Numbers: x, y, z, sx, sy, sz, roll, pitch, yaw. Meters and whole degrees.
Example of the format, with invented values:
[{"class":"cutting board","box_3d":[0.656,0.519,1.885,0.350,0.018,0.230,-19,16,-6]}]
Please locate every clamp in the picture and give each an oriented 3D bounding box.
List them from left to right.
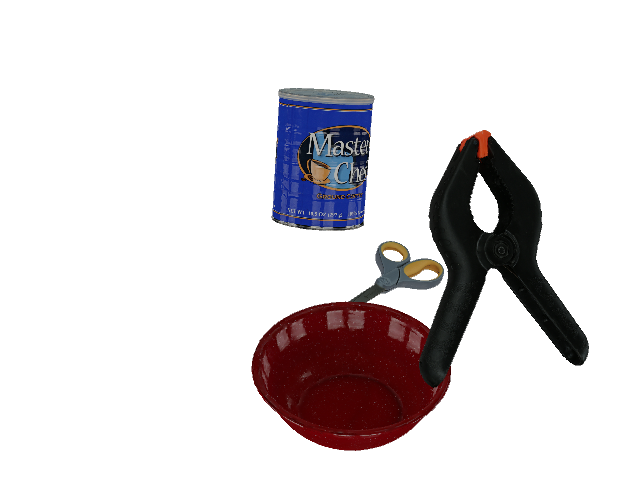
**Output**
[{"class":"clamp","box_3d":[0.106,0.016,0.714,0.120,0.171,0.039,-15,-4,-22]}]

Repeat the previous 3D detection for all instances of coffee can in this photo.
[{"class":"coffee can","box_3d":[0.002,-0.090,1.152,0.103,0.140,0.103,4,12,-1]}]

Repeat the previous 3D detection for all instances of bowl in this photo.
[{"class":"bowl","box_3d":[0.025,0.120,0.879,0.162,0.055,0.162,-1,35,0]}]

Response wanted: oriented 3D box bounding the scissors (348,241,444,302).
[{"class":"scissors","box_3d":[0.068,0.041,1.280,0.201,0.016,0.096,-10,41,-42]}]
